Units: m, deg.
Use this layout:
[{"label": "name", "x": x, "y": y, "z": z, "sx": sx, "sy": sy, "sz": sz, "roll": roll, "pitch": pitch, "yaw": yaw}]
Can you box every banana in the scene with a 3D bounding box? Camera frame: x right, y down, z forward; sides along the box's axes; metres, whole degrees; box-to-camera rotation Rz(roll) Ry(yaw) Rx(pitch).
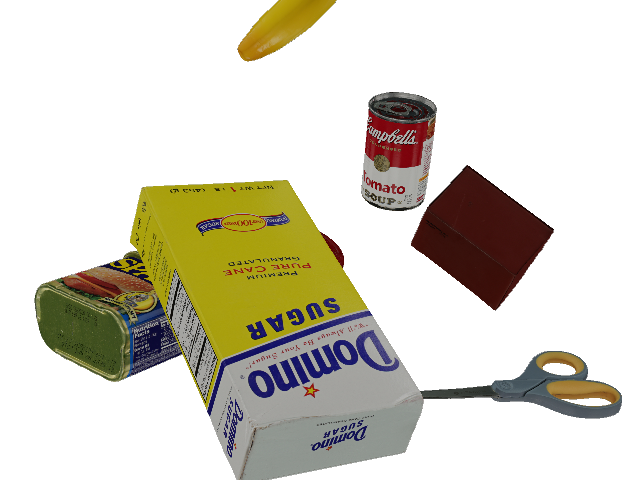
[{"label": "banana", "x": -0.007, "y": -0.220, "z": 0.925, "sx": 0.070, "sy": 0.037, "sz": 0.197, "roll": -16, "pitch": 34, "yaw": 39}]

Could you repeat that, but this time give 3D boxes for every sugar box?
[{"label": "sugar box", "x": -0.028, "y": 0.038, "z": 0.550, "sx": 0.093, "sy": 0.048, "sz": 0.176, "roll": -6, "pitch": 40, "yaw": -28}]

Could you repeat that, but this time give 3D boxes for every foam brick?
[{"label": "foam brick", "x": 0.112, "y": -0.002, "z": 0.742, "sx": 0.078, "sy": 0.051, "sz": 0.053, "roll": 39, "pitch": -28, "yaw": 13}]

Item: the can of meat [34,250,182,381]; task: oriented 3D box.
[{"label": "can of meat", "x": -0.136, "y": 0.052, "z": 0.744, "sx": 0.102, "sy": 0.057, "sz": 0.083, "roll": 17, "pitch": 25, "yaw": 37}]

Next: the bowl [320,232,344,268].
[{"label": "bowl", "x": -0.060, "y": 0.031, "z": 0.986, "sx": 0.162, "sy": 0.055, "sz": 0.162, "roll": 6, "pitch": 24, "yaw": -3}]

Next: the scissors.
[{"label": "scissors", "x": 0.165, "y": 0.122, "z": 0.943, "sx": 0.201, "sy": 0.016, "sz": 0.096, "roll": 7, "pitch": 27, "yaw": -5}]

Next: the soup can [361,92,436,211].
[{"label": "soup can", "x": 0.077, "y": -0.090, "z": 1.075, "sx": 0.068, "sy": 0.102, "sz": 0.068, "roll": 3, "pitch": 31, "yaw": -2}]
